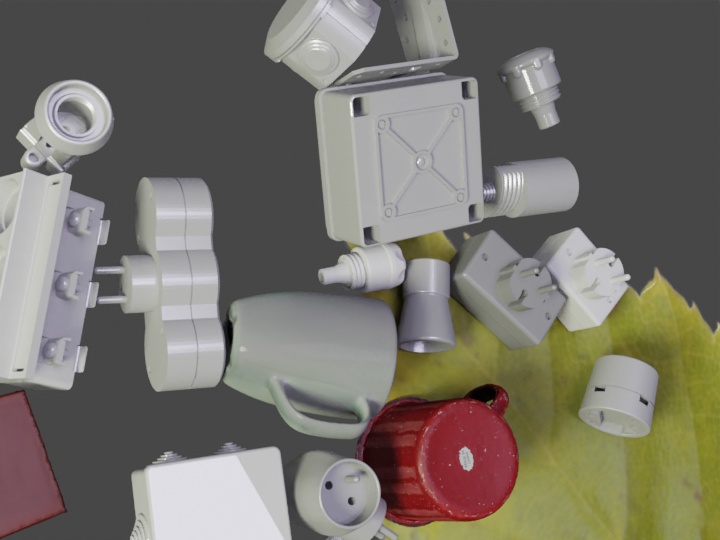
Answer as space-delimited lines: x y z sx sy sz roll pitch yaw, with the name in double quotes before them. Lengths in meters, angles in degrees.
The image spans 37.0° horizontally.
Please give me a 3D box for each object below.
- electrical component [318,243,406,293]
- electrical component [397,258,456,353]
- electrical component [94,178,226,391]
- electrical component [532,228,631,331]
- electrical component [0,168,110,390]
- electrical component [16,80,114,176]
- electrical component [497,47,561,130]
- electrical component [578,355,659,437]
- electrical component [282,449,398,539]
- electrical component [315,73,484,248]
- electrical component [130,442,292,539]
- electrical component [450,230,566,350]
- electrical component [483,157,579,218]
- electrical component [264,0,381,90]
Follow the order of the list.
"electrical component" 0.000 0.000 0.767 0.061 0.035 0.035 -11 85 -25
"electrical component" 0.048 0.024 0.783 0.044 0.044 0.065 10 71 -25
"electrical component" -0.133 0.009 0.688 0.074 0.052 0.138 -2 81 -27
"electrical component" 0.177 0.005 0.831 0.065 0.077 0.047 48 64 -11
"electrical component" -0.198 0.009 0.648 0.063 0.079 0.121 21 70 -45
"electrical component" -0.184 -0.092 0.680 0.048 0.055 0.066 48 64 -11
"electrical component" 0.141 -0.144 0.862 0.048 0.048 0.062 -29 101 -28
"electrical component" 0.204 0.098 0.840 0.055 0.055 0.047 29 65 -19
"electrical component" -0.010 0.156 0.707 0.079 0.077 0.043 38 66 -16
"electrical component" 0.029 -0.080 0.767 0.109 0.056 0.108 -13 108 -28
"electrical component" -0.094 0.162 0.679 0.100 0.048 0.099 -4 82 -27
"electrical component" 0.117 0.013 0.800 0.083 0.076 0.047 42 65 -14
"electrical component" 0.125 -0.063 0.837 0.081 0.043 0.043 -8 84 -28
"electrical component" -0.027 -0.172 0.763 0.051 0.080 0.080 35 66 -22
